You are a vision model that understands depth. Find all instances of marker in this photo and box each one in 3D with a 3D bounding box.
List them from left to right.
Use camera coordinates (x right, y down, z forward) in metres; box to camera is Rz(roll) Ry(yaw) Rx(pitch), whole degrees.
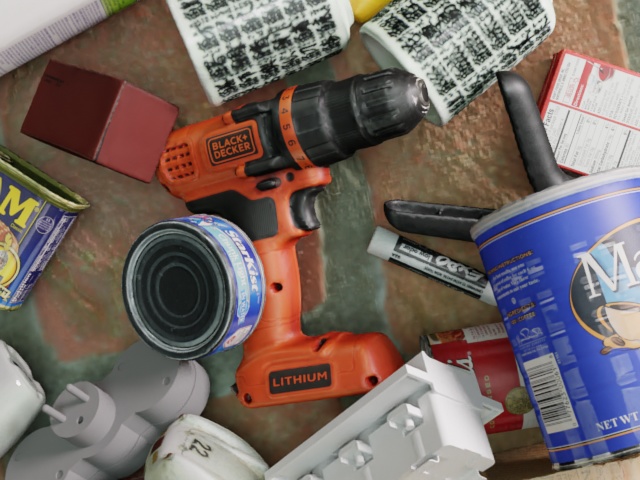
[{"bbox_3d":[0.089,0.023,0.690,0.121,0.020,0.020,24,90,2],"label":"marker"}]

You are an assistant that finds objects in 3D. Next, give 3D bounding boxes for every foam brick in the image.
[{"bbox_3d":[-0.136,-0.074,0.662,0.078,0.051,0.053,22,89,38],"label":"foam brick"}]

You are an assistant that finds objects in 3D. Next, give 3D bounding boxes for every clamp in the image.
[{"bbox_3d":[0.139,-0.023,0.663,0.171,0.039,0.120,27,117,-10],"label":"clamp"}]

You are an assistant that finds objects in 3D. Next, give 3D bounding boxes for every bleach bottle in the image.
[{"bbox_3d":[-0.151,-0.163,0.668,0.250,0.102,0.068,-27,96,-5],"label":"bleach bottle"}]

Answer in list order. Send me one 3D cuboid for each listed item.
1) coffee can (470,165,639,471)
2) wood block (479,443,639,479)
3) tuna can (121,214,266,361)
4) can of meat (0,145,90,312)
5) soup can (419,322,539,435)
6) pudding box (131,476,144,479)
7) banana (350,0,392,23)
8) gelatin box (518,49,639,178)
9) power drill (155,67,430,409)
[{"bbox_3d":[0.153,0.043,0.583,0.103,0.103,0.140,-18,79,1],"label":"coffee can"},{"bbox_3d":[0.164,0.232,0.650,0.090,0.091,0.206,-12,89,2],"label":"wood block"},{"bbox_3d":[-0.077,0.028,0.637,0.086,0.033,0.086,4,98,30],"label":"tuna can"},{"bbox_3d":[-0.214,-0.015,0.680,0.102,0.057,0.084,33,93,2],"label":"can of meat"},{"bbox_3d":[0.118,0.085,0.664,0.102,0.068,0.068,-9,89,1],"label":"soup can"},{"bbox_3d":[-0.129,0.203,0.657,0.090,0.039,0.113,-16,122,2],"label":"pudding box"},{"bbox_3d":[0.060,-0.237,0.687,0.070,0.037,0.198,4,88,18],"label":"banana"},{"bbox_3d":[0.181,-0.073,0.683,0.089,0.030,0.073,19,91,2],"label":"gelatin box"},{"bbox_3d":[-0.004,0.001,0.648,0.185,0.057,0.187,-13,89,29],"label":"power drill"}]
